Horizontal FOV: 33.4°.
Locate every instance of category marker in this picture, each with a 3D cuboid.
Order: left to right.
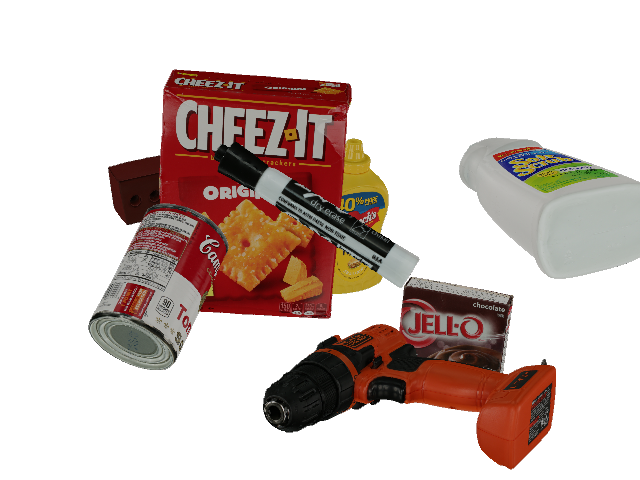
[{"bbox_3d":[-0.004,-0.015,0.560,0.121,0.020,0.020,32,3,5],"label":"marker"}]

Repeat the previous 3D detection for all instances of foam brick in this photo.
[{"bbox_3d":[-0.187,-0.057,1.172,0.078,0.053,0.051,-15,30,-18],"label":"foam brick"}]

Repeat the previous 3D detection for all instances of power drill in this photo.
[{"bbox_3d":[0.071,0.117,0.812,0.188,0.057,0.184,11,18,29],"label":"power drill"}]

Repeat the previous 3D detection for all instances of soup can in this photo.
[{"bbox_3d":[-0.116,0.033,0.768,0.068,0.102,0.068,15,-35,10],"label":"soup can"}]

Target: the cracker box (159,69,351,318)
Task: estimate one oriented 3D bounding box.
[{"bbox_3d":[-0.062,-0.038,0.971,0.164,0.214,0.072,4,23,-1],"label":"cracker box"}]

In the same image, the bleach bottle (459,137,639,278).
[{"bbox_3d":[0.175,-0.043,0.904,0.102,0.068,0.251,-12,19,-12],"label":"bleach bottle"}]

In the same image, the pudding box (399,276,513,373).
[{"bbox_3d":[0.139,0.092,1.112,0.113,0.090,0.039,9,20,13],"label":"pudding box"}]

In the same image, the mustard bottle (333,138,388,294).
[{"bbox_3d":[0.034,-0.031,1.285,0.096,0.192,0.058,-7,29,-20],"label":"mustard bottle"}]
